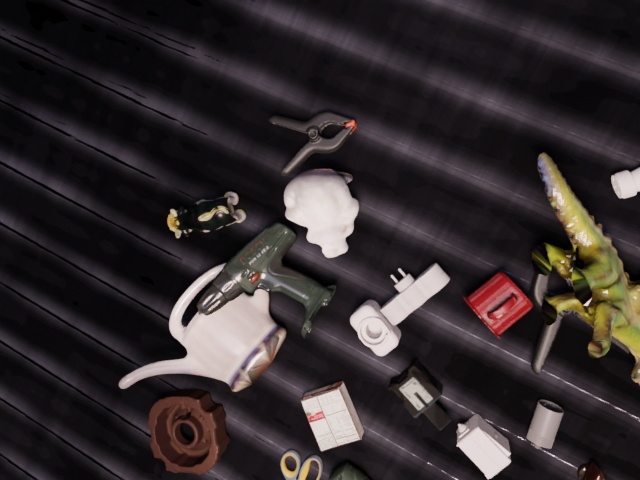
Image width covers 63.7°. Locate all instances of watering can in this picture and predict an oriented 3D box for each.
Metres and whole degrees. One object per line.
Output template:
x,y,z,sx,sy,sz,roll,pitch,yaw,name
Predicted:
-0.215,0.210,1.018,0.225,0.103,0.349,39,85,10,watering can

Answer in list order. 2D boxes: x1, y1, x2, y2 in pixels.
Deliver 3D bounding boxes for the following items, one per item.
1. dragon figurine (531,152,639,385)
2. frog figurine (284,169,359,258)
0.490,0.049,0.836,0.243,0.122,0.411,-7,89,-12,dragon figurine
0.003,-0.048,0.952,0.137,0.122,0.160,-1,83,-4,frog figurine
